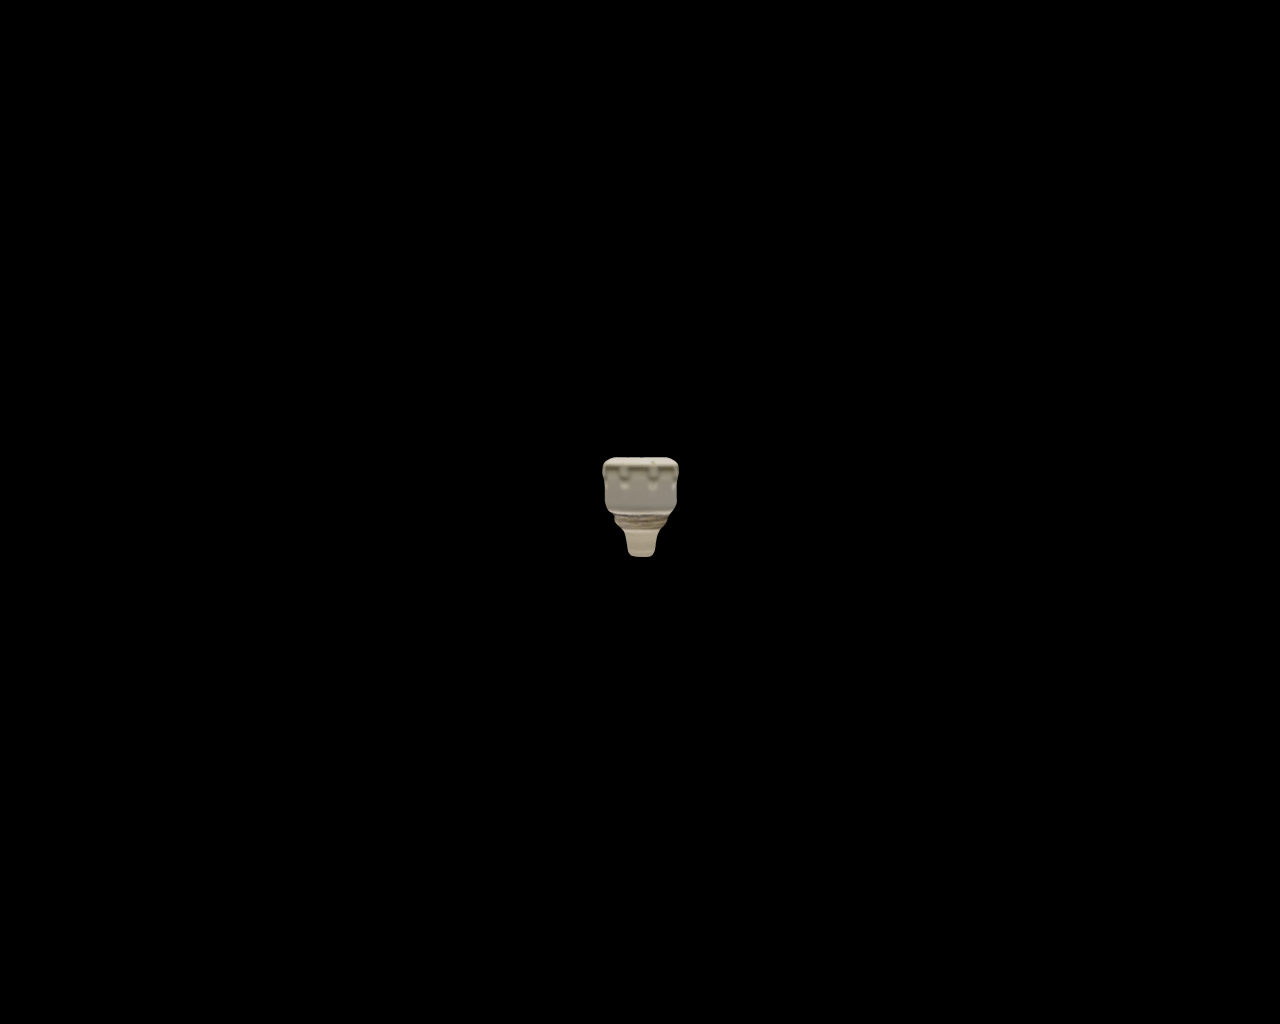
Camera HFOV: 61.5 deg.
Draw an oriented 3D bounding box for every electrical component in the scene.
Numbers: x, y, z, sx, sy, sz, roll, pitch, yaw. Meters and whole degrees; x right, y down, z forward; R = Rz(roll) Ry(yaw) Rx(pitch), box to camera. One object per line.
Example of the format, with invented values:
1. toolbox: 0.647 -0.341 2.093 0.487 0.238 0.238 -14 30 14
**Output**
1. electrical component: 0.001 -0.003 0.650 0.048 0.062 0.048 0 4 0
